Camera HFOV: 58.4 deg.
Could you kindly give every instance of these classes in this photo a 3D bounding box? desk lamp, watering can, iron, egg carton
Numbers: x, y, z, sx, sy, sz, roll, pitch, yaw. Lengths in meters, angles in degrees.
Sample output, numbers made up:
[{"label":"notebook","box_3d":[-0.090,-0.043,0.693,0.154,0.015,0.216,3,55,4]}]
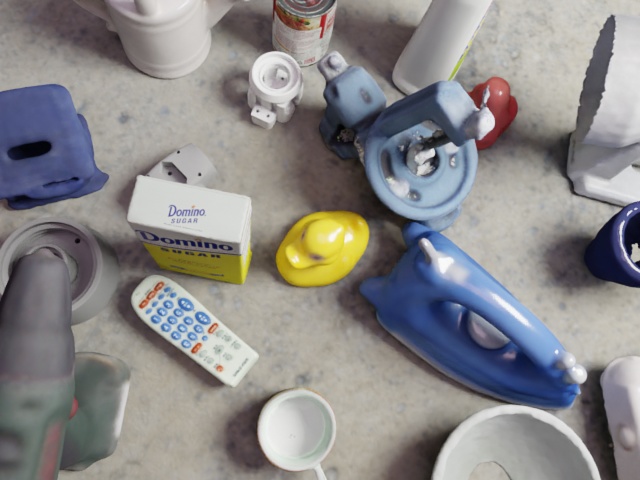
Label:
[{"label":"desk lamp","box_3d":[0.337,-0.122,0.582,0.203,0.213,0.118,15,76,-2]},{"label":"watering can","box_3d":[-0.159,-0.254,0.568,0.173,0.194,0.101,-22,80,-10]},{"label":"iron","box_3d":[0.171,0.084,0.555,0.258,0.141,0.119,37,76,3]},{"label":"egg carton","box_3d":[0.347,0.193,0.587,0.107,0.069,0.150,-5,78,-7]}]

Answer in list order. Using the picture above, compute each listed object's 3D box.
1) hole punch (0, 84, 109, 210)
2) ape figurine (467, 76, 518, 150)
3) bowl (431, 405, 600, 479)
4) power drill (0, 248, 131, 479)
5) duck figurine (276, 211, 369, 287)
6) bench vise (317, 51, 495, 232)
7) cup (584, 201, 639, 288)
[{"label":"hole punch","box_3d":[-0.282,-0.091,0.571,0.109,0.091,0.101,-16,79,-9]},{"label":"ape figurine","box_3d":[0.184,-0.147,0.633,0.078,0.092,0.076,20,76,-1]},{"label":"bowl","box_3d":[0.178,0.244,0.554,0.167,0.074,0.167,1,77,-6]},{"label":"power drill","box_3d":[-0.219,0.136,0.467,0.075,0.208,0.230,7,77,-4]},{"label":"duck figurine","box_3d":[0.005,0.002,0.584,0.105,0.086,0.077,-29,82,-11]},{"label":"bench vise","box_3d":[0.070,-0.102,0.545,0.207,0.219,0.121,31,76,2]},{"label":"cup","box_3d":[0.341,0.019,0.612,0.117,0.095,0.092,34,76,2]}]
